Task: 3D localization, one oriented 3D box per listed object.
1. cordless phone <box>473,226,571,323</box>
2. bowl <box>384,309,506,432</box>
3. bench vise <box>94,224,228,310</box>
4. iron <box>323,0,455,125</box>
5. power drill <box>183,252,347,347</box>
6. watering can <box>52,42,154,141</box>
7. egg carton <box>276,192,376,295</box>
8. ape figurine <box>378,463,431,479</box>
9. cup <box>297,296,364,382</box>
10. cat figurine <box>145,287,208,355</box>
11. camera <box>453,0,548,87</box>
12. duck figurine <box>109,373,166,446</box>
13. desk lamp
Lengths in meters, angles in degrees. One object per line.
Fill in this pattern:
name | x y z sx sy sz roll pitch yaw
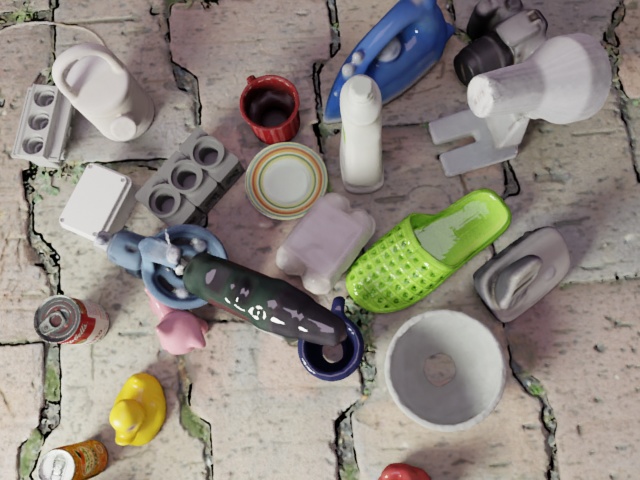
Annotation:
cordless phone | 0.293 0.038 0.788 0.147 0.185 0.094 -41 78 -6
bowl | 0.174 0.185 0.818 0.167 0.075 0.167 -1 77 3
bench vise | -0.229 0.034 0.799 0.207 0.220 0.121 -1 77 3
iron | 0.097 -0.295 0.895 0.258 0.141 0.118 -45 79 -7
power drill | -0.066 0.090 0.784 0.229 0.208 0.076 22 80 8
watering can | -0.329 -0.229 0.877 0.172 0.194 0.101 35 82 10
egg carton | 0.008 0.003 0.870 0.107 0.069 0.150 35 82 10
ape figurine | 0.119 0.345 0.777 0.076 0.092 0.078 -10 77 1
cup | 0.019 0.143 0.826 0.091 0.095 0.118 8 78 5
cat figurine | -0.213 0.117 0.833 0.067 0.118 0.127 -36 78 -5
camera | 0.277 -0.317 0.910 0.137 0.101 0.143 -31 78 -4
duck figurine | -0.270 0.245 0.824 0.077 0.086 0.104 4 78 4
desk lamp | 0.278 -0.190 0.825 0.203 0.213 0.118 -19 77 -1
